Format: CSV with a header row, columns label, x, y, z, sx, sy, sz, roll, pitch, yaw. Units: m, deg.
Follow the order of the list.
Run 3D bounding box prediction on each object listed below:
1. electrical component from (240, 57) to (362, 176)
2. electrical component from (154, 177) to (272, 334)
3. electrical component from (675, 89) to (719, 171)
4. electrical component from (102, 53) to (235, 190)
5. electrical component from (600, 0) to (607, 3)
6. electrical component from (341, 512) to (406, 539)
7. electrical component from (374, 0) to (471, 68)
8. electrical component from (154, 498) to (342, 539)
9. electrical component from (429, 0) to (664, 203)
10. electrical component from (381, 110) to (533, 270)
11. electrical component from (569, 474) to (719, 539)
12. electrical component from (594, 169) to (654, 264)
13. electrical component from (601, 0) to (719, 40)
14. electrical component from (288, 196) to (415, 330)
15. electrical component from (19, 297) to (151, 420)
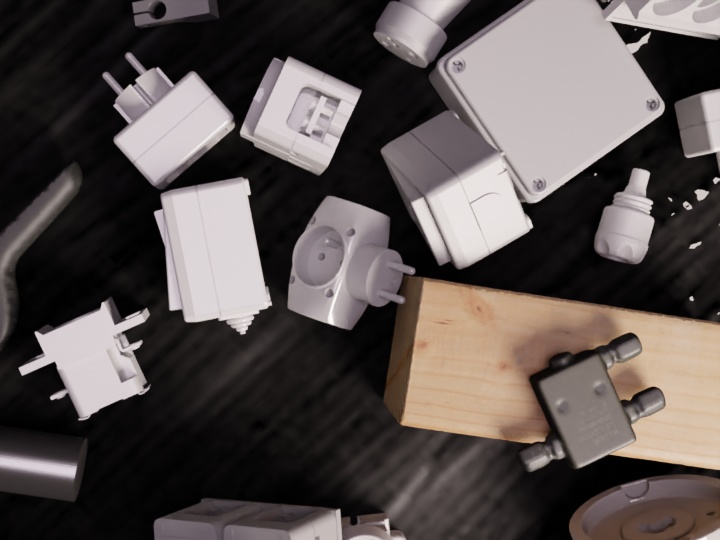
label,x,y,z,sx,sy,sz,roll,pitch,yaw
electrical component,-0.038,-0.094,0.663,0.056,0.089,0.050,24,89,-6
electrical component,-0.092,-0.005,0.673,0.061,0.062,0.096,-11,92,-5
electrical component,0.255,-0.083,0.713,0.066,0.047,0.076,-12,92,-5
electrical component,-0.128,-0.101,0.676,0.066,0.047,0.076,-42,94,-3
electrical component,0.155,-0.204,0.706,0.046,0.040,0.040,40,87,-10
electrical component,0.000,0.183,0.689,0.066,0.055,0.048,-5,92,-6
electrical component,0.040,-0.165,0.692,0.045,0.045,0.055,32,89,-5
electrical component,-0.066,0.241,0.656,0.105,0.060,0.186,-3,92,31
electrical component,0.119,-0.115,0.695,0.109,0.056,0.108,-35,94,-4
electrical component,0.053,-0.052,0.675,0.061,0.096,0.061,-30,123,-4
electrical component,0.194,0.181,0.685,0.108,0.108,0.060,-17,99,-5
electrical component,0.179,-0.037,0.713,0.035,0.035,0.061,17,87,-6
electrical component,0.211,-0.188,0.673,0.121,0.079,0.063,-2,61,-39
electrical component,0.000,0.000,0.679,0.079,0.044,0.077,19,89,37
electrical component,-0.167,0.056,0.678,0.081,0.042,0.063,-24,97,-4
